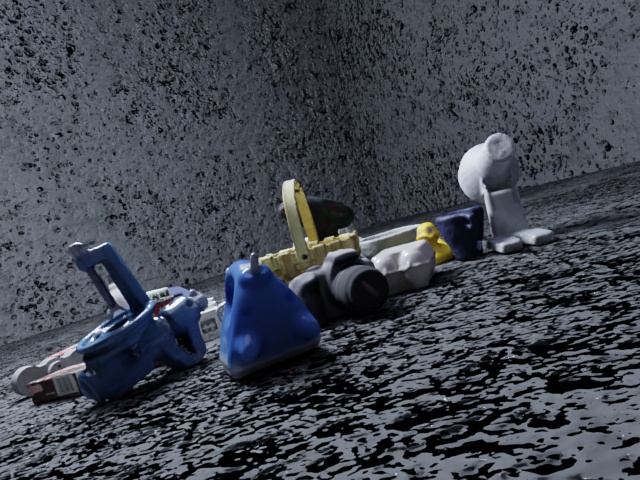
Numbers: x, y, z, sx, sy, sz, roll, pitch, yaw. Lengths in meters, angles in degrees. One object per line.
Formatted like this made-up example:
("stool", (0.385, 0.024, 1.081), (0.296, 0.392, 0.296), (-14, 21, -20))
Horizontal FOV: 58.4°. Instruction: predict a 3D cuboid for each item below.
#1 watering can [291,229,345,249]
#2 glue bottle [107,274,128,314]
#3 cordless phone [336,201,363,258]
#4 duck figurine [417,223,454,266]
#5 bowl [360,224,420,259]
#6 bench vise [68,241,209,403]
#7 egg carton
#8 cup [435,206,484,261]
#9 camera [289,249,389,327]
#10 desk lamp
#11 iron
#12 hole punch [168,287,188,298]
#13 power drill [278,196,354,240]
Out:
("watering can", (-0.009, 0.010, 1.393), (0.100, 0.194, 0.173), (-15, 3, 27))
("glue bottle", (-0.467, 0.158, 1.348), (0.078, 0.173, 0.037), (-18, 3, -26))
("cordless phone", (0.088, -0.018, 1.511), (0.094, 0.185, 0.148), (-15, 3, 20))
("duck figurine", (0.229, 0.005, 1.181), (0.077, 0.086, 0.105), (-15, 3, 32))
("bowl", (0.176, 0.018, 1.398), (0.167, 0.075, 0.167), (-16, 2, 1))
("bench vise", (-0.272, 0.098, 0.831), (0.121, 0.220, 0.208), (-15, 3, 30))
("egg carton", (0.146, 0.046, 0.990), (0.107, 0.069, 0.150), (-16, 2, 16))
("cup", (0.278, -0.010, 1.084), (0.092, 0.095, 0.117), (-17, 2, -6))
("camera", (0.034, 0.068, 0.864), (0.143, 0.101, 0.136), (-17, 3, -17))
("desk lamp", (0.350, -0.093, 1.097), (0.118, 0.213, 0.203), (-16, 2, 4))
("iron", (-0.095, 0.089, 0.761), (0.119, 0.141, 0.257), (-17, 3, -21))
("hole punch", (-0.370, 0.166, 1.500), (0.100, 0.091, 0.109), (-14, 3, 39))
("power drill", (0.011, 0.004, 1.215), (0.075, 0.208, 0.230), (-15, 3, 33))
